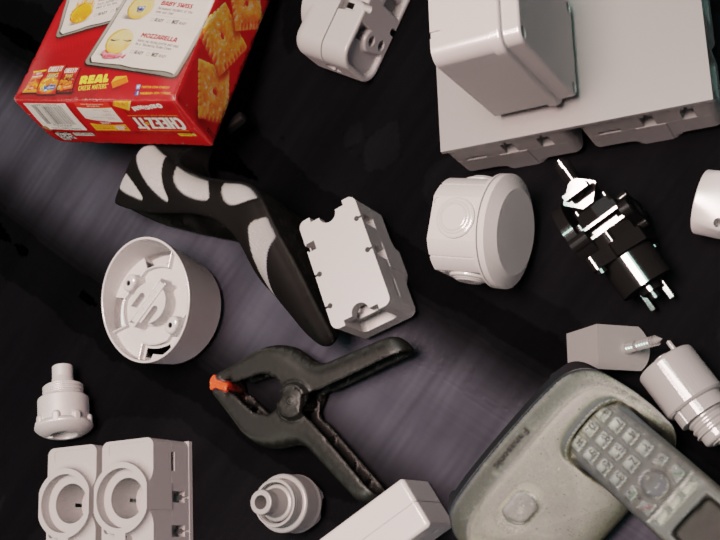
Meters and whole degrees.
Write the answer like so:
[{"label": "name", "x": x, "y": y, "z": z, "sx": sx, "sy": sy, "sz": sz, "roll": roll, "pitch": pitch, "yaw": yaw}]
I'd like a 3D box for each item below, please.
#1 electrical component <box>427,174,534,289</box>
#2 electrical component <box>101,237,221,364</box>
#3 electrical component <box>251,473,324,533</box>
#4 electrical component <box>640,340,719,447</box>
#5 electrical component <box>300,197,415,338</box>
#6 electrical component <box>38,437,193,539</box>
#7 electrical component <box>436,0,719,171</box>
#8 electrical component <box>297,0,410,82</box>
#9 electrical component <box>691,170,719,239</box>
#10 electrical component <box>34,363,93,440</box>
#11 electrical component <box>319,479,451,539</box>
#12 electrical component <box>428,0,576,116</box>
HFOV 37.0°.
[{"label": "electrical component", "x": 0.087, "y": -0.028, "z": 0.756, "sx": 0.051, "sy": 0.080, "sz": 0.080, "roll": 5, "pitch": 80, "yaw": 33}, {"label": "electrical component", "x": -0.164, "y": 0.028, "z": 0.876, "sx": 0.099, "sy": 0.064, "sz": 0.099, "roll": -7, "pitch": 75, "yaw": 25}, {"label": "electrical component", "x": -0.057, "y": 0.171, "z": 0.789, "sx": 0.043, "sy": 0.062, "sz": 0.043, "roll": -7, "pitch": 75, "yaw": 25}, {"label": "electrical component", "x": 0.214, "y": 0.084, "z": 0.686, "sx": 0.040, "sy": 0.040, "sz": 0.078, "roll": -39, "pitch": 64, "yaw": 13}, {"label": "electrical component", "x": 0.000, "y": 0.000, "z": 0.805, "sx": 0.050, "sy": 0.056, "sz": 0.089, "roll": -27, "pitch": 67, "yaw": 19}, {"label": "electrical component", "x": -0.192, "y": 0.231, "z": 0.843, "sx": 0.105, "sy": 0.060, "sz": 0.186, "roll": -10, "pitch": 73, "yaw": 24}, {"label": "electrical component", "x": 0.152, "y": -0.140, "z": 0.760, "sx": 0.186, "sy": 0.060, "sz": 0.105, "roll": -8, "pitch": 74, "yaw": 25}, {"label": "electrical component", "x": -0.007, "y": -0.206, "z": 0.859, "sx": 0.059, "sy": 0.054, "sz": 0.095, "roll": 25, "pitch": 90, "yaw": 29}, {"label": "electrical component", "x": 0.263, "y": -0.054, "z": 0.692, "sx": 0.077, "sy": 0.044, "sz": 0.079, "roll": 15, "pitch": 84, "yaw": 29}, {"label": "electrical component", "x": -0.252, "y": 0.111, "z": 0.913, "sx": 0.048, "sy": 0.048, "sz": 0.062, "roll": -19, "pitch": 63, "yaw": 22}, {"label": "electrical component", "x": 0.026, "y": 0.200, "z": 0.748, "sx": 0.083, "sy": 0.047, "sz": 0.075, "roll": -39, "pitch": 64, "yaw": 13}, {"label": "electrical component", "x": 0.094, "y": -0.154, "z": 0.692, "sx": 0.057, "sy": 0.113, "sz": 0.078, "roll": -9, "pitch": 74, "yaw": 28}]
